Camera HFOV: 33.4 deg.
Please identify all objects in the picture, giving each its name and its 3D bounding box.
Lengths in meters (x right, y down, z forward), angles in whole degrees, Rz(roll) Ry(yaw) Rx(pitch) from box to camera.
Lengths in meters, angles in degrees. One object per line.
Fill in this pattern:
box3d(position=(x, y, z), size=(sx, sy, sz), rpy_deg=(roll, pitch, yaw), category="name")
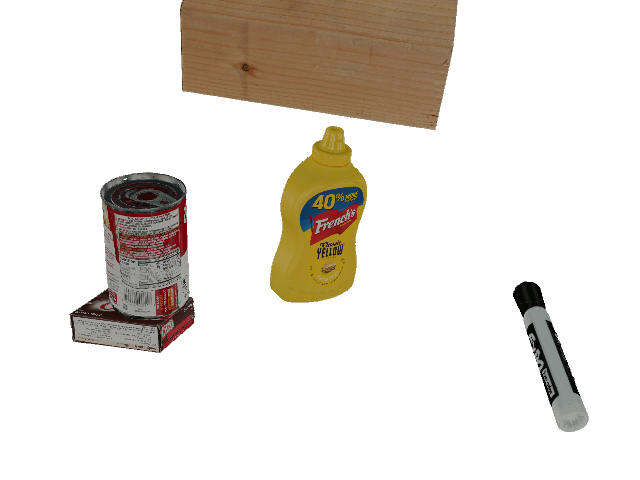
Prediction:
box3d(position=(0.144, 0.069, 0.675), size=(0.020, 0.020, 0.121), rpy_deg=(0, 39, -6), category="marker")
box3d(position=(-0.211, 0.089, 1.204), size=(0.114, 0.039, 0.090), rpy_deg=(3, 17, 18), category="pudding box")
box3d(position=(-0.141, 0.005, 0.868), size=(0.068, 0.102, 0.068), rpy_deg=(1, 28, -1), category="soup can")
box3d(position=(0.000, -0.163, 0.849), size=(0.206, 0.090, 0.091), rpy_deg=(9, -39, 2), category="wood block")
box3d(position=(0.002, -0.030, 1.129), size=(0.096, 0.192, 0.058), rpy_deg=(-9, 32, -30), category="mustard bottle")
